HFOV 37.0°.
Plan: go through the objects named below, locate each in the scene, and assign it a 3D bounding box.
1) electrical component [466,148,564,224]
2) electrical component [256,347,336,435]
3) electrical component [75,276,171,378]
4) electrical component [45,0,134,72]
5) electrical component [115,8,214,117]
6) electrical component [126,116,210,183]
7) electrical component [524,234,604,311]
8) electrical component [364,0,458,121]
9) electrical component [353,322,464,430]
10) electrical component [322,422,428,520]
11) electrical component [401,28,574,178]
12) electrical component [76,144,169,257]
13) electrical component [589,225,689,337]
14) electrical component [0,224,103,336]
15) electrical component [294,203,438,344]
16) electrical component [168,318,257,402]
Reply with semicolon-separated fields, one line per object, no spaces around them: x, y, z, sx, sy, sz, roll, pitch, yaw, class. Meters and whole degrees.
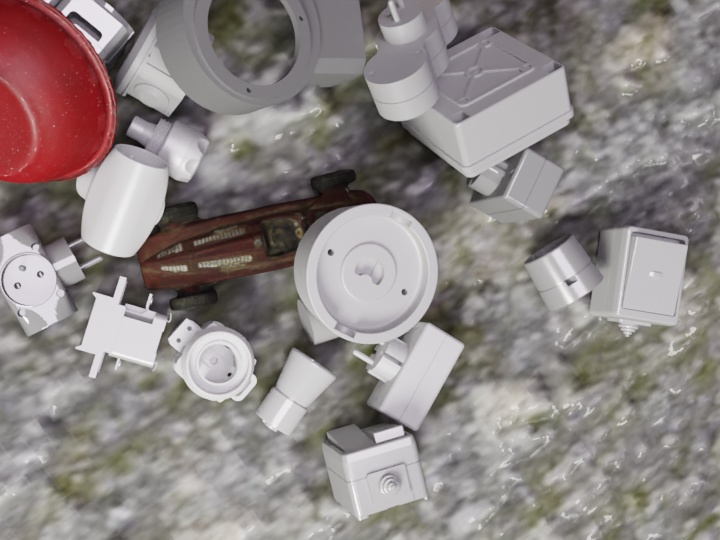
0.115;-0.079;0.907;0.076;0.083;0.047;28;83;-12;electrical component
-0.055;0.102;0.884;0.044;0.044;0.065;35;86;-11;electrical component
-0.186;0.048;0.848;0.064;0.042;0.081;18;86;-9;electrical component
-0.251;-0.204;0.812;0.150;0.089;0.061;39;80;-11;electrical component
-0.154;-0.164;0.843;0.051;0.080;0.080;29;82;-18;electrical component
-0.155;-0.101;0.860;0.062;0.043;0.043;28;83;-11;electrical component
0.176;0.001;0.938;0.055;0.055;0.047;-34;94;-12;electrical component
0.038;-0.191;0.864;0.073;0.052;0.138;65;31;-41;electrical component
0.031;0.079;0.903;0.076;0.047;0.083;32;82;-12;electrical component
0.012;0.158;0.871;0.062;0.096;0.061;-14;93;-14;electrical component
0.100;-0.141;0.888;0.109;0.108;0.056;-29;130;-13;electrical component
-0.194;-0.062;0.840;0.044;0.079;0.077;1;118;-55;electrical component
0.247;0.012;0.951;0.062;0.061;0.096;9;87;-14;electrical component
-0.240;-0.001;0.836;0.079;0.044;0.077;-28;96;-13;electrical component
0.000;0.000;0.846;0.108;0.060;0.108;-3;97;-21;electrical component
-0.116;0.073;0.860;0.078;0.057;0.058;43;80;-10;electrical component
